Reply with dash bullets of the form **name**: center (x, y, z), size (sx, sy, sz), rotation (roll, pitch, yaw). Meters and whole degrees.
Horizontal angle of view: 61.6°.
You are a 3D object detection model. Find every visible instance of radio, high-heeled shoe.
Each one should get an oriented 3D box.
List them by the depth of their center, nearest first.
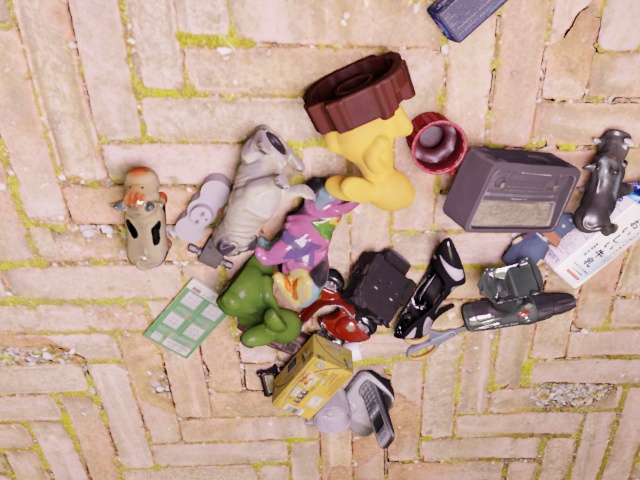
- **radio**: center (0.335, -0.084, 0.930), size (0.229, 0.073, 0.131), rotation (-1, 122, -30)
- **high-heeled shoe**: center (0.200, 0.100, 1.046), size (0.145, 0.086, 0.248), rotation (-22, 134, -8)

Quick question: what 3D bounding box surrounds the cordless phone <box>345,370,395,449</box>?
- **cordless phone**: center (0.111, 0.388, 1.154), size (0.089, 0.184, 0.146), rotation (21, 115, -20)

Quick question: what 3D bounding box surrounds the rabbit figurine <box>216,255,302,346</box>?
- **rabbit figurine**: center (-0.099, 0.130, 1.008), size (0.170, 0.159, 0.121), rotation (40, 101, -10)

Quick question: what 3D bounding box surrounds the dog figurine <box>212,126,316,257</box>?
- **dog figurine**: center (-0.126, -0.081, 0.916), size (0.190, 0.172, 0.121), rotation (-34, 141, 23)

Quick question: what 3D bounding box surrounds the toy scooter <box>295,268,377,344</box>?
- **toy scooter**: center (0.021, 0.150, 1.080), size (0.135, 0.075, 0.183), rotation (-33, 112, 13)

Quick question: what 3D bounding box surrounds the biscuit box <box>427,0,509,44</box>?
- **biscuit box**: center (0.261, -0.391, 0.808), size (0.202, 0.059, 0.062), rotation (-40, 116, 16)

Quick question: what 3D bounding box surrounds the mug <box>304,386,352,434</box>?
- **mug**: center (0.016, 0.361, 1.176), size (0.109, 0.107, 0.080), rotation (-29, 116, 16)

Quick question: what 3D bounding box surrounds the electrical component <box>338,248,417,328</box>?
- **electrical component**: center (0.116, 0.084, 1.030), size (0.114, 0.058, 0.134), rotation (37, 75, -24)

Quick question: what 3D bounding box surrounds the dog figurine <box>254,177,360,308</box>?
- **dog figurine**: center (-0.002, -0.003, 0.971), size (0.219, 0.108, 0.191), rotation (-34, 97, 10)

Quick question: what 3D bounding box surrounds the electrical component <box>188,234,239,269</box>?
- **electrical component**: center (-0.202, 0.020, 1.024), size (0.094, 0.021, 0.063), rotation (25, 114, -15)

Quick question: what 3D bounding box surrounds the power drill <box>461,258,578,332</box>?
- **power drill**: center (0.390, 0.110, 1.050), size (0.232, 0.086, 0.207), rotation (-15, 155, 12)

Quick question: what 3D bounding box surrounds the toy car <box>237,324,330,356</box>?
- **toy car**: center (-0.074, 0.209, 1.120), size (0.202, 0.053, 0.089), rotation (24, 117, -17)

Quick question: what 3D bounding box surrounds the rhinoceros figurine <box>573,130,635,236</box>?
- **rhinoceros figurine**: center (0.500, -0.100, 0.953), size (0.112, 0.073, 0.190), rotation (22, 87, -42)

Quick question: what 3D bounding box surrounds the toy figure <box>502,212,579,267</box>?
- **toy figure**: center (0.423, 0.001, 1.035), size (0.154, 0.058, 0.064), rotation (-43, 121, 12)

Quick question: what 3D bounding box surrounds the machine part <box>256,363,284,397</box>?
- **machine part**: center (-0.064, 0.305, 1.182), size (0.139, 0.039, 0.084), rotation (-12, 111, 5)

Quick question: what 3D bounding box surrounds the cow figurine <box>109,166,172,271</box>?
- **cow figurine**: center (-0.306, -0.035, 0.928), size (0.085, 0.127, 0.194), rotation (2, 121, -8)

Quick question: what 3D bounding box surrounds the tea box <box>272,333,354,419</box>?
- **tea box**: center (-0.017, 0.281, 1.100), size (0.098, 0.068, 0.169), rotation (29, 119, -19)

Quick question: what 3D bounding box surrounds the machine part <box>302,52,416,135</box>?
- **machine part**: center (0.057, -0.225, 0.827), size (0.179, 0.179, 0.056), rotation (-22, 121, 8)

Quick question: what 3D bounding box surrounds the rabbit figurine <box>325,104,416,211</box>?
- **rabbit figurine**: center (0.092, -0.118, 0.873), size (0.162, 0.122, 0.173), rotation (-34, 108, -16)
